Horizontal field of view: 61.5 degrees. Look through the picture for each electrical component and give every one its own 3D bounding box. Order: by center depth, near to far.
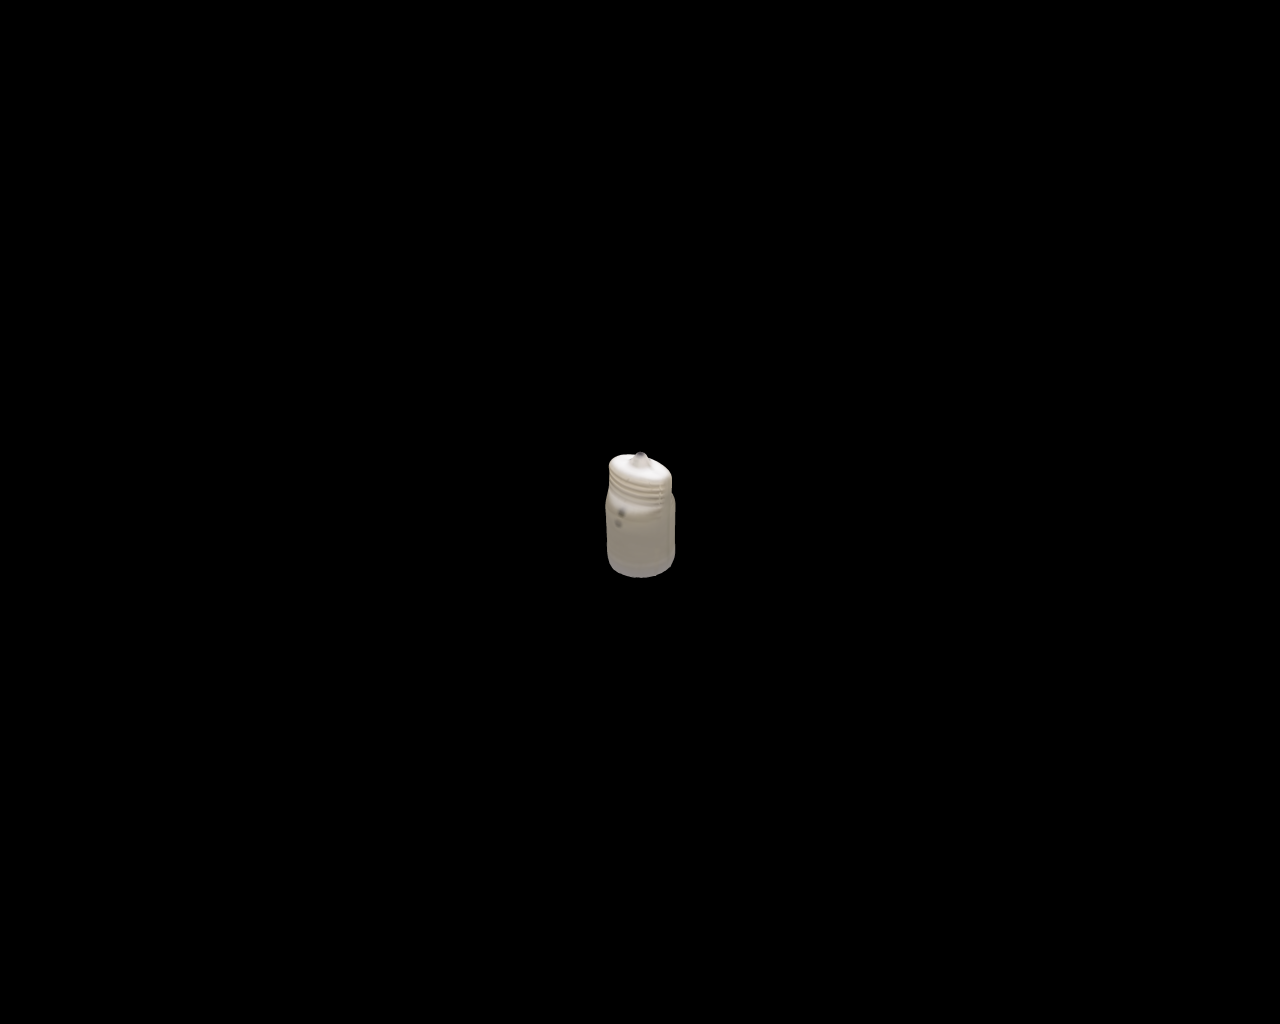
[{"bbox_3d":[0.001,-0.003,0.650,0.043,0.080,0.043,0,34,0],"label":"electrical component"}]
